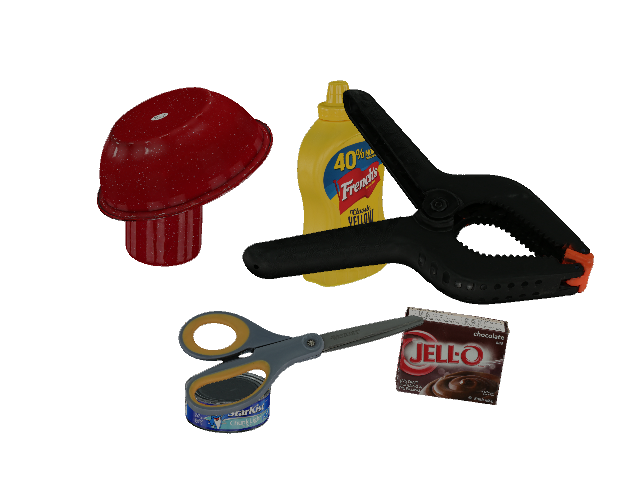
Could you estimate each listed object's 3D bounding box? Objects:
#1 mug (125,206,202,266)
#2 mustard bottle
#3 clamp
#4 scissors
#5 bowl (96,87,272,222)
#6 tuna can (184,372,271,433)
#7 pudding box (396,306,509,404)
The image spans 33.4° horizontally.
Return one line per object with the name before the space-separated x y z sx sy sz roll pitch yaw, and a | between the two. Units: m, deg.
mug | -0.171 -0.031 1.149 0.093 0.081 0.117 -5 29 -18
mustard bottle | 0.021 -0.058 1.029 0.096 0.192 0.058 -18 23 -37
clamp | 0.065 -0.006 0.681 0.210 0.164 0.036 26 -30 20
scissors | -0.025 0.073 0.851 0.201 0.096 0.016 -26 -29 -23
bowl | -0.125 -0.083 0.900 0.162 0.055 0.162 -16 31 10
tuna can | -0.092 0.160 1.061 0.086 0.034 0.086 3 14 -1
pudding box | 0.143 0.125 1.165 0.113 0.090 0.039 7 23 3
